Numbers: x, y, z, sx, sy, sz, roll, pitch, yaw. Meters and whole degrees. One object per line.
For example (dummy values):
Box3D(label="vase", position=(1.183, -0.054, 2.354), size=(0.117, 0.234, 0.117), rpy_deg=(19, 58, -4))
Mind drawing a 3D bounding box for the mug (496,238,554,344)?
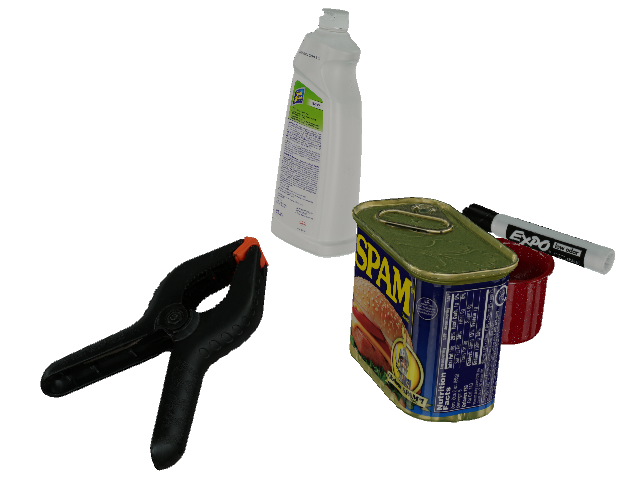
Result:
Box3D(label="mug", position=(0.190, 0.049, 1.119), size=(0.093, 0.081, 0.117), rpy_deg=(-5, 29, -8))

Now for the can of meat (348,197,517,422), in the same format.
Box3D(label="can of meat", position=(0.053, 0.034, 0.550), size=(0.057, 0.084, 0.102), rpy_deg=(-6, 24, -20))

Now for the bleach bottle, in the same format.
Box3D(label="bleach bottle", position=(0.006, -0.116, 1.131), size=(0.067, 0.251, 0.103), rpy_deg=(-11, 26, -43))

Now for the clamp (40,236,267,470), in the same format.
Box3D(label="clamp", position=(-0.103, 0.062, 0.710), size=(0.120, 0.171, 0.039), rpy_deg=(20, -35, 22))

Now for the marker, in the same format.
Box3D(label="marker", position=(0.157, -0.003, 0.784), size=(0.121, 0.020, 0.020), rpy_deg=(22, 13, 35))
